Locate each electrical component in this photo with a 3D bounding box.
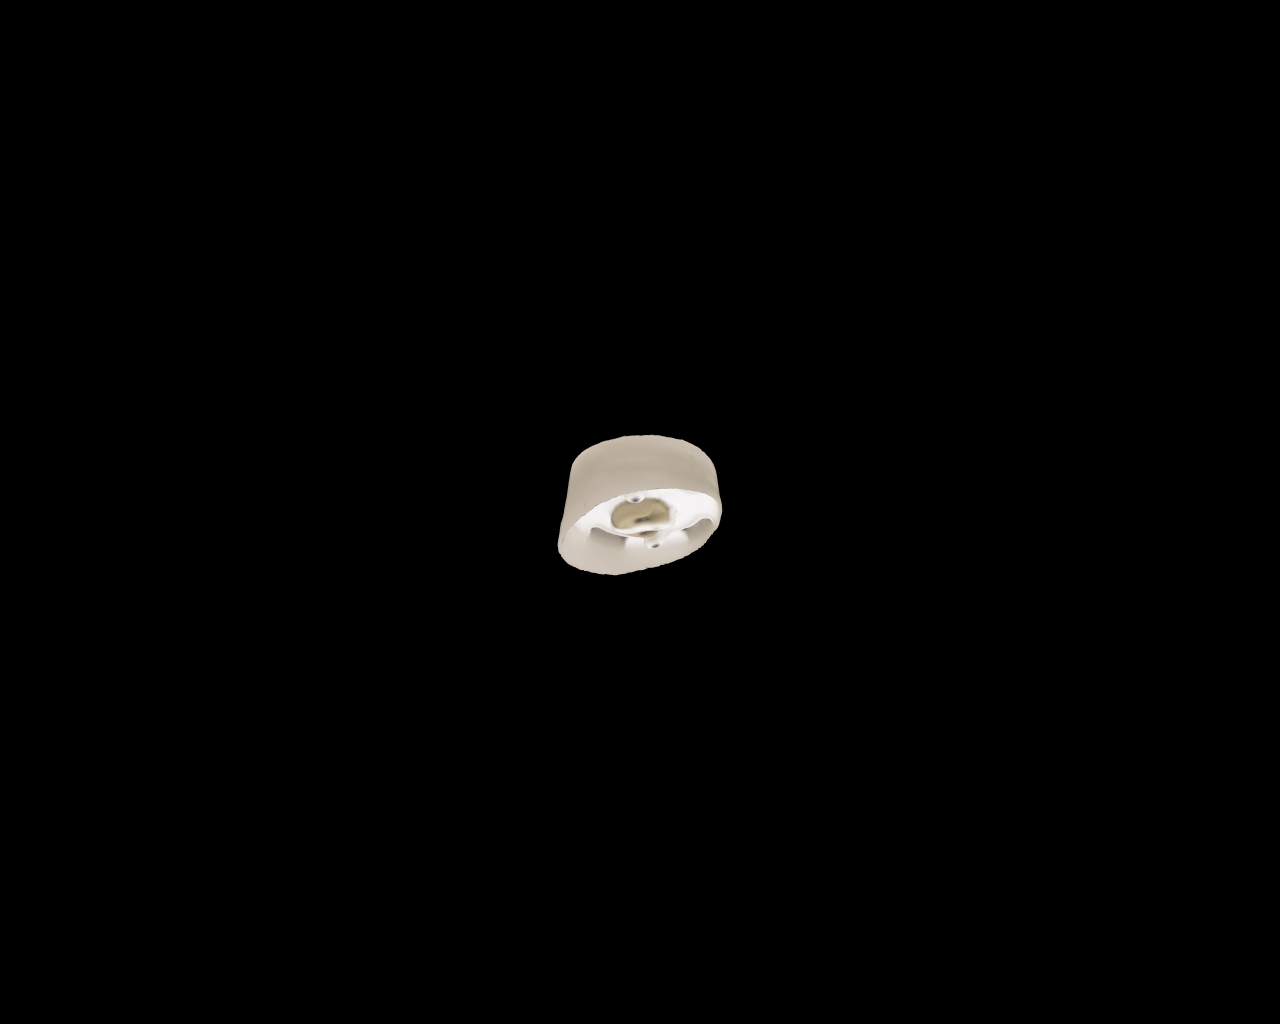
[{"bbox_3d":[0.001,-0.003,0.650,0.099,0.064,0.099,0,-29,0],"label":"electrical component"}]
